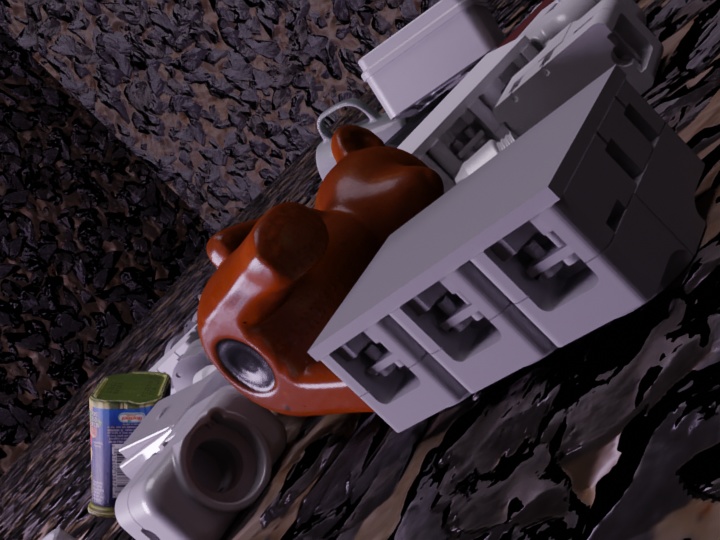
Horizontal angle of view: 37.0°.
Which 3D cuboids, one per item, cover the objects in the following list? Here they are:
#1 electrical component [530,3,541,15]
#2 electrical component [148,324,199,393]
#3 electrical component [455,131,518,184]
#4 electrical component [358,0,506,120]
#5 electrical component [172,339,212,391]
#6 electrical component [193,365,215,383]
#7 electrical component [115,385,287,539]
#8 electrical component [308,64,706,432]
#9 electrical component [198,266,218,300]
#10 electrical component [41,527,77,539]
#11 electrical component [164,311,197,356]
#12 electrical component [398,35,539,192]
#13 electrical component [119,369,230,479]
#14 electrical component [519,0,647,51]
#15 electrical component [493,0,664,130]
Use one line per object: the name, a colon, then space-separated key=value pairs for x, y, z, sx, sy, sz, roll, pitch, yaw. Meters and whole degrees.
electrical component: x=0.165 y=-0.207 z=0.931 sx=0.043 sy=0.043 sz=0.062 roll=-41 pitch=12 yaw=29
electrical component: x=-0.165 y=0.102 z=1.018 sx=0.089 sy=0.056 sz=0.050 roll=-43 pitch=10 yaw=19
electrical component: x=0.089 y=-0.059 z=0.623 sx=0.062 sy=0.043 sz=0.043 roll=-42 pitch=10 yaw=17
electrical component: x=0.064 y=-0.183 z=0.917 sx=0.113 sy=0.057 sz=0.078 roll=-32 pitch=-1 yaw=22
electrical component: x=-0.110 y=0.070 z=0.924 sx=0.138 sy=0.052 sz=0.073 roll=-42 pitch=10 yaw=23
electrical component: x=-0.105 y=0.088 z=0.866 sx=0.046 sy=0.040 sz=0.040 roll=-35 pitch=13 yaw=23
electrical component: x=-0.089 y=0.116 z=0.622 sx=0.059 sy=0.054 sz=0.095 roll=-34 pitch=14 yaw=52
electrical component: x=0.060 y=-0.001 z=0.439 sx=0.150 sy=0.062 sz=0.089 roll=-37 pitch=13 yaw=45
electrical component: x=-0.057 y=0.038 z=0.686 sx=0.063 sy=0.078 sz=0.121 roll=-18 pitch=-11 yaw=-2
electrical component: x=-0.230 y=0.228 z=0.743 sx=0.108 sy=0.060 sz=0.108 roll=-44 pitch=9 yaw=9
electrical component: x=-0.149 y=0.059 z=1.151 sx=0.138 sy=0.052 sz=0.074 roll=-48 pitch=9 yaw=-17
electrical component: x=0.070 y=-0.079 z=0.737 sx=0.150 sy=0.062 sz=0.089 roll=-47 pitch=9 yaw=-4
electrical component: x=-0.107 y=0.110 z=0.709 sx=0.096 sy=0.061 sz=0.061 roll=-37 pitch=12 yaw=43
electrical component: x=0.148 y=-0.158 z=0.760 sx=0.059 sy=0.054 sz=0.095 roll=-49 pitch=9 yaw=-19
electrical component: x=0.133 y=-0.116 z=0.651 sx=0.089 sy=0.050 sz=0.055 roll=-39 pitch=12 yaw=38
